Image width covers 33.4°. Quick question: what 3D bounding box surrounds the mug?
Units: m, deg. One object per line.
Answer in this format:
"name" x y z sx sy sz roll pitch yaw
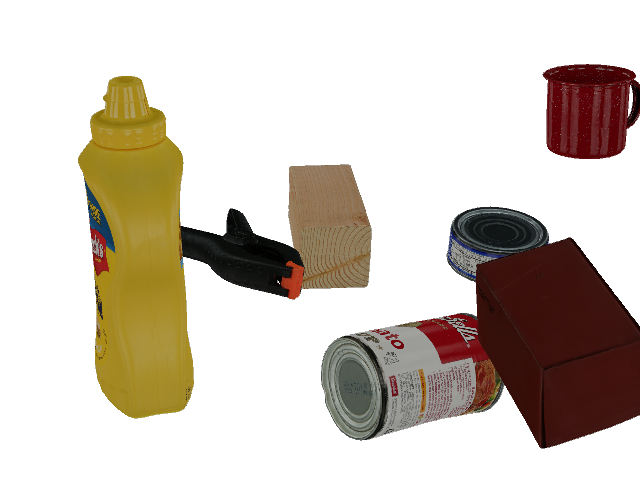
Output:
"mug" 0.289 -0.136 1.117 0.117 0.081 0.093 -13 24 -25

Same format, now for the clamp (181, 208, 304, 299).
"clamp" -0.069 0.007 0.942 0.172 0.039 0.120 24 29 33

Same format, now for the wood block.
"wood block" 0.009 -0.023 1.441 0.090 0.090 0.206 -1 26 -6

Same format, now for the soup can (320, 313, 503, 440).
"soup can" 0.059 0.088 0.693 0.102 0.068 0.069 -7 4 -34

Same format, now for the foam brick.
"foam brick" 0.110 0.046 0.495 0.051 0.053 0.078 -14 39 -7

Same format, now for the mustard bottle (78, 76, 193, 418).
"mustard bottle" -0.106 0.000 0.617 0.058 0.192 0.096 -6 26 -15

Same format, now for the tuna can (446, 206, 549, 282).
"tuna can" 0.154 0.004 0.925 0.086 0.034 0.086 2 29 -1
